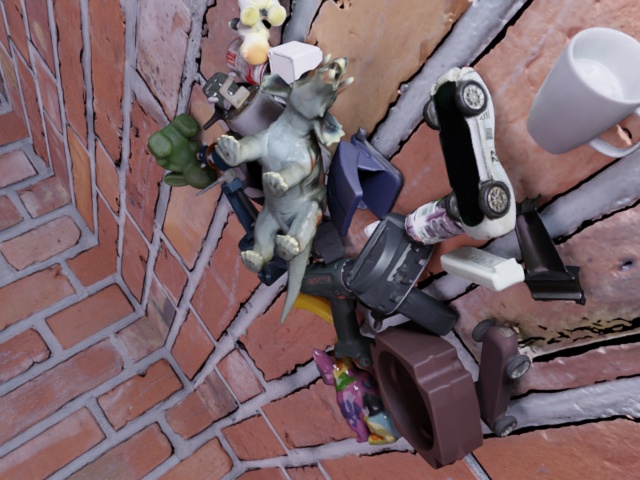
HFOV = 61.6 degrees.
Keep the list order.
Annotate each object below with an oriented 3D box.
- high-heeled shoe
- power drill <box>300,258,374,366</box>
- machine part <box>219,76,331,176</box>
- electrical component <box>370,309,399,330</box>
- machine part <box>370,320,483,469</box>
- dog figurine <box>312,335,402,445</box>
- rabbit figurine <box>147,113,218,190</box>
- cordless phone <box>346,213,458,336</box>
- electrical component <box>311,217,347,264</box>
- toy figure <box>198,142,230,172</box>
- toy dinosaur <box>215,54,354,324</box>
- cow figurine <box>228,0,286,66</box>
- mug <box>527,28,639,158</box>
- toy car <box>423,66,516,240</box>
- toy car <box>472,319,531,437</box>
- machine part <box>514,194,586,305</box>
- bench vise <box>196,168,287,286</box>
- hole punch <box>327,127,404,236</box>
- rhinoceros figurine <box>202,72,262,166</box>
[{"bbox_3d":[-0.118,-0.177,1.030,0.145,0.086,0.248,-28,113,30],"label":"high-heeled shoe"},{"bbox_3d":[0.061,0.128,0.993,0.232,0.086,0.207,2,123,46],"label":"power drill"},{"bbox_3d":[-0.063,-0.160,0.846,0.243,0.079,0.079,39,162,-33],"label":"machine part"},{"bbox_3d":[0.117,0.108,0.901,0.021,0.063,0.093,39,130,41],"label":"electrical component"},{"bbox_3d":[0.172,0.247,0.883,0.201,0.087,0.201,28,136,66],"label":"machine part"},{"bbox_3d":[0.079,0.293,1.084,0.219,0.108,0.191,58,149,2],"label":"dog figurine"},{"bbox_3d":[-0.321,-0.178,1.257,0.170,0.121,0.159,48,145,-10],"label":"rabbit figurine"},{"bbox_3d":[0.146,0.059,0.815,0.184,0.146,0.089,30,-168,-4],"label":"cordless phone"},{"bbox_3d":[-0.002,-0.003,0.996,0.074,0.048,0.119,68,166,-12],"label":"electrical component"},{"bbox_3d":[-0.215,-0.177,1.154,0.057,0.064,0.155,32,172,-35],"label":"toy figure"},{"bbox_3d":[-0.037,-0.076,0.780,0.131,0.192,0.404,24,135,23],"label":"toy dinosaur"},{"bbox_3d":[-0.096,-0.349,0.787,0.098,0.068,0.167,56,137,41],"label":"cow figurine"},{"bbox_3d":[0.252,-0.121,0.500,0.109,0.081,0.107,46,159,10],"label":"mug"},{"bbox_3d":[0.174,-0.099,0.625,0.073,0.056,0.201,-11,92,65],"label":"toy car"},{"bbox_3d":[0.262,0.205,0.791,0.089,0.053,0.201,47,152,49],"label":"toy car"},{"bbox_3d":[0.262,0.015,0.637,0.084,0.039,0.138,4,121,61],"label":"machine part"},{"bbox_3d":[-0.119,-0.027,1.010,0.240,0.129,0.224,58,163,-19],"label":"bench vise"},{"bbox_3d":[0.049,-0.082,0.821,0.116,0.092,0.142,50,152,22],"label":"hole punch"},{"bbox_3d":[-0.118,-0.200,0.909,0.190,0.073,0.112,42,169,-21],"label":"rhinoceros figurine"}]
